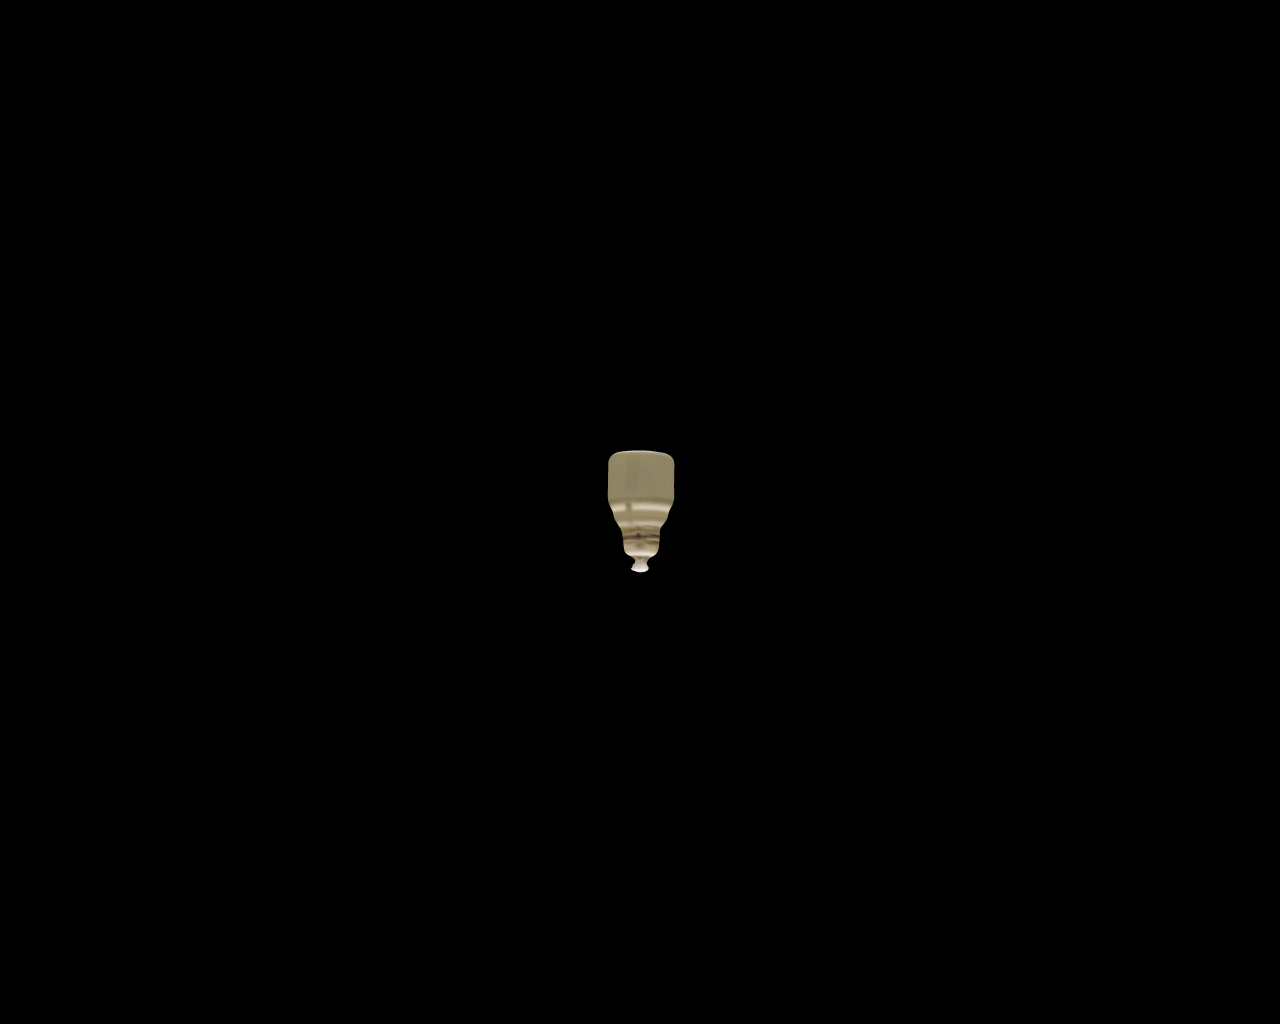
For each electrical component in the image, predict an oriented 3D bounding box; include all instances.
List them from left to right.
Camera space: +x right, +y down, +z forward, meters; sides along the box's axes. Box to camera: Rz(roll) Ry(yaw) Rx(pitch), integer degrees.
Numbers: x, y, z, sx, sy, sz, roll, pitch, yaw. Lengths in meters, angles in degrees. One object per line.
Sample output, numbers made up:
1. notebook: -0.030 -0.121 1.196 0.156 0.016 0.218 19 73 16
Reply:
1. electrical component: 0.001 -0.003 0.650 0.040 0.078 0.040 0 -7 0
